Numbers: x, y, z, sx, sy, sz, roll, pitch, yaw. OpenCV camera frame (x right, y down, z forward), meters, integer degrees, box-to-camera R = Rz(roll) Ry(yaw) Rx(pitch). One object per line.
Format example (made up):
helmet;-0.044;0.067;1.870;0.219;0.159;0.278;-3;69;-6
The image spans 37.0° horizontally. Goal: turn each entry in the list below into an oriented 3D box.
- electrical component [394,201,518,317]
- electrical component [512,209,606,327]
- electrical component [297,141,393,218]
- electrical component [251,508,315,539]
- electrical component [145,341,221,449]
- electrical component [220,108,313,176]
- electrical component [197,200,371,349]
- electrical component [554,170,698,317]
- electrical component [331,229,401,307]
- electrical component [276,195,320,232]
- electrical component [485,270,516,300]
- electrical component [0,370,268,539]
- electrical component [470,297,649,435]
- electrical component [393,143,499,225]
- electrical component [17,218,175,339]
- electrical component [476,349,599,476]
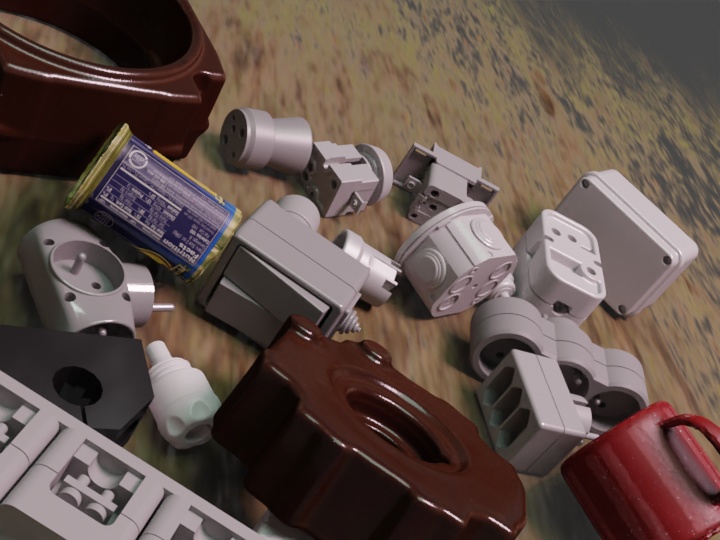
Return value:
electrical component;0.069;-0.008;0.773;0.080;0.080;0.051;-8;57;-46
electrical component;0.150;0.006;0.842;0.054;0.059;0.095;26;34;-13
electrical component;-0.009;-0.071;0.816;0.055;0.048;0.066;-10;53;-37
electrical component;-0.034;0.160;0.501;0.066;0.047;0.076;33;34;-2
electrical component;-0.099;0.064;0.578;0.035;0.035;0.061;-1;45;-41
electrical component;-0.070;-0.095;0.794;0.055;0.045;0.045;5;43;-36
electrical component;-0.043;0.015;0.663;0.096;0.061;0.061;35;33;0
electrical component;0.221;-0.024;0.924;0.113;0.078;0.057;47;32;19
electrical component;0.000;0.000;0.740;0.046;0.040;0.040;30;33;-16
electrical component;-0.049;-0.023;0.726;0.044;0.044;0.065;30;29;-7
electrical component;0.098;-0.002;0.825;0.040;0.040;0.078;8;42;-34
electrical component;-0.126;0.117;0.437;0.150;0.089;0.061;33;33;-2
electrical component;0.142;0.059;0.774;0.138;0.052;0.073;26;34;-12
electrical component;0.068;-0.062;0.874;0.081;0.042;0.063;26;38;-11
electrical component;-0.141;0.014;0.596;0.079;0.044;0.077;1;45;-40
electrical component;0.128;0.098;0.718;0.077;0.047;0.065;16;38;-27
